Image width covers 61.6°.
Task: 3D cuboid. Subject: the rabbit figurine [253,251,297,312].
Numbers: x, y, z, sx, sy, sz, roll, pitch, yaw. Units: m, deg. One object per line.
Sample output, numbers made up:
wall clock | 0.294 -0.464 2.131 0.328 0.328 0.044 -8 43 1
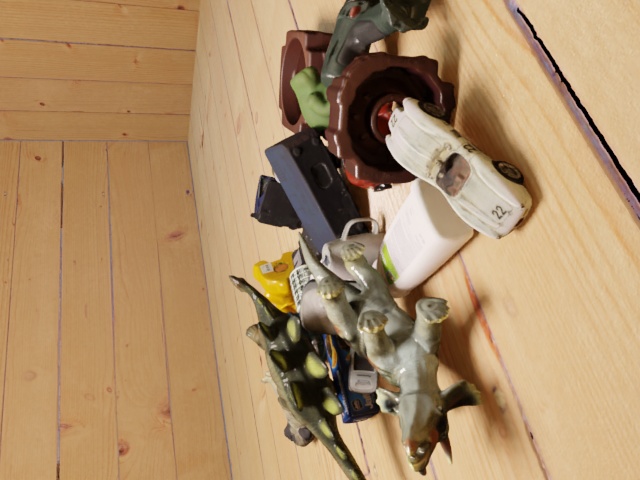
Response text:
rabbit figurine | -0.078 0.138 1.340 0.163 0.122 0.173 47 151 47

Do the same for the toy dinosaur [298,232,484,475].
toy dinosaur | 0.084 0.131 0.752 0.405 0.131 0.191 -130 22 -56

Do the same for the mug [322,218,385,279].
mug | 0.060 0.019 0.898 0.081 0.107 0.109 -138 46 -61

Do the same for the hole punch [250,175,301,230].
hole punch | -0.099 -0.094 1.302 0.092 0.142 0.115 47 123 59

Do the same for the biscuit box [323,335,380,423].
biscuit box | 0.055 0.236 1.016 0.062 0.059 0.203 118 143 -55

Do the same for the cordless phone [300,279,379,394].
cordless phone | 0.037 0.161 0.902 0.088 0.147 0.184 88 -174 -70

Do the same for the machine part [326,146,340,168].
machine part | 0.002 -0.134 1.114 0.084 0.039 0.138 31 128 35

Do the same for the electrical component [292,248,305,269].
electrical component | -0.036 0.056 1.262 0.119 0.048 0.075 122 141 -56

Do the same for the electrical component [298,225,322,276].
electrical component | -0.002 -0.003 1.144 0.114 0.058 0.134 109 151 -42

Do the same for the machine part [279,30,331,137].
machine part | -0.017 -0.319 1.095 0.201 0.087 0.201 -133 45 -60

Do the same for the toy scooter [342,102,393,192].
toy scooter | 0.096 -0.142 0.825 0.135 0.075 0.183 50 144 40

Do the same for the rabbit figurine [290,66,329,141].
rabbit figurine | 0.042 -0.234 0.907 0.170 0.121 0.159 -3 93 55

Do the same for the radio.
radio | -0.006 -0.087 0.985 0.229 0.073 0.131 60 162 -10

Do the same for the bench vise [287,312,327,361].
bench vise | -0.021 0.255 1.137 0.223 0.129 0.240 58 -175 8

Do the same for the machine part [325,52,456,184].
machine part | 0.090 -0.158 0.702 0.056 0.179 0.179 -134 44 -66

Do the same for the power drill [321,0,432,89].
power drill | 0.082 -0.334 0.778 0.207 0.086 0.232 0 66 60

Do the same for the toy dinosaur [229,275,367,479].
toy dinosaur | -0.027 0.246 0.911 0.471 0.105 0.198 54 168 12

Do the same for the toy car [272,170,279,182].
toy car | -0.057 -0.167 1.205 0.162 0.103 0.109 -130 42 -56

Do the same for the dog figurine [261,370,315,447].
dog figurine | -0.045 0.388 1.296 0.190 0.121 0.172 63 155 21

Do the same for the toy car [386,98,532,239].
toy car | 0.153 -0.086 0.619 0.202 0.056 0.073 46 136 23
